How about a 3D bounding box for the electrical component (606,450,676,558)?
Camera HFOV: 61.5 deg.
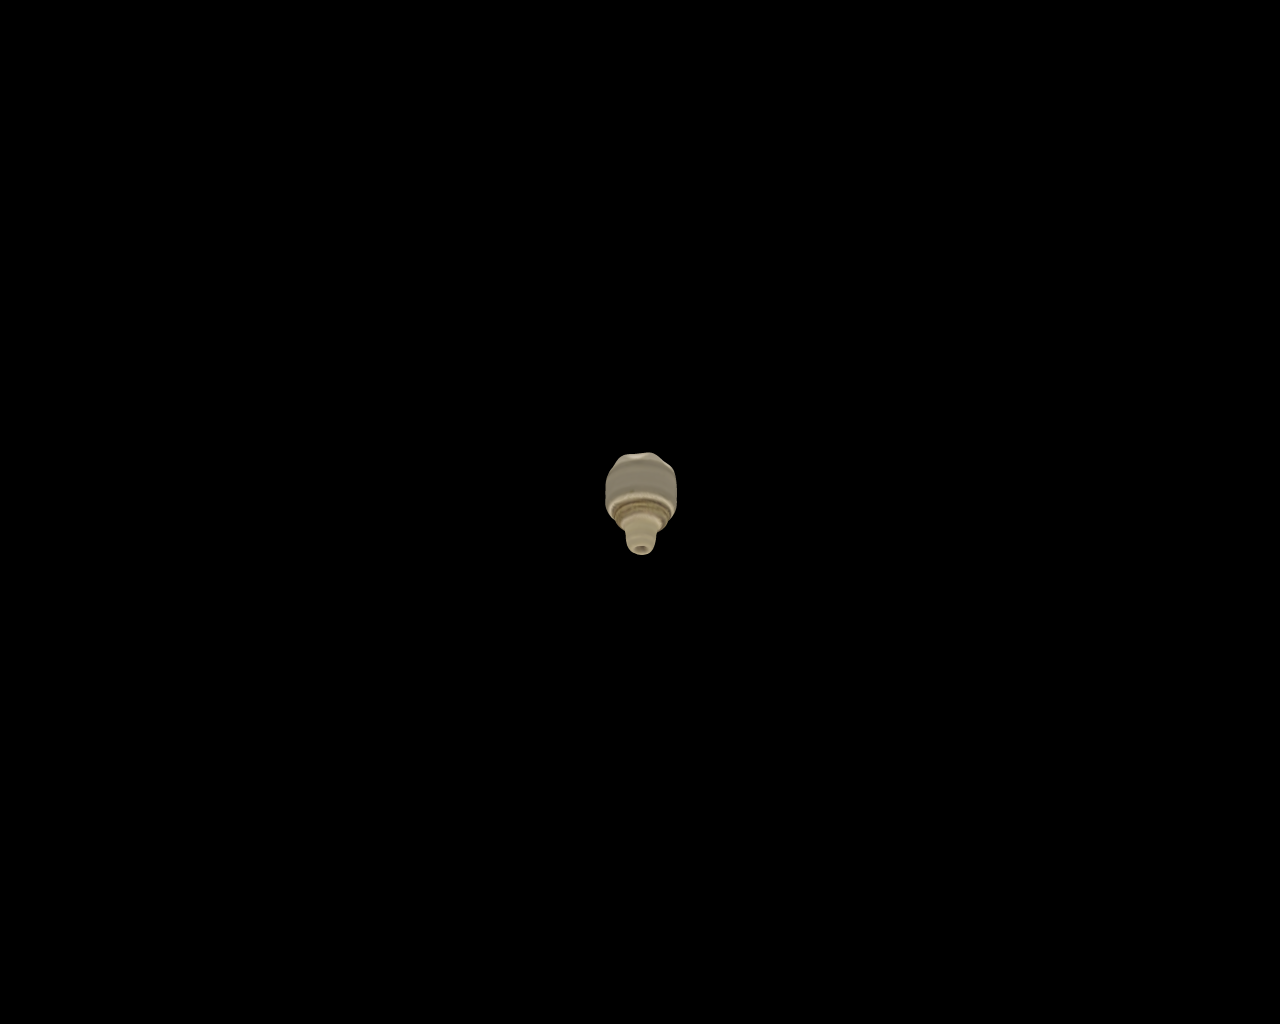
[{"bbox_3d":[0.001,-0.003,0.650,0.043,0.062,0.043,0,-33,0],"label":"electrical component"}]
